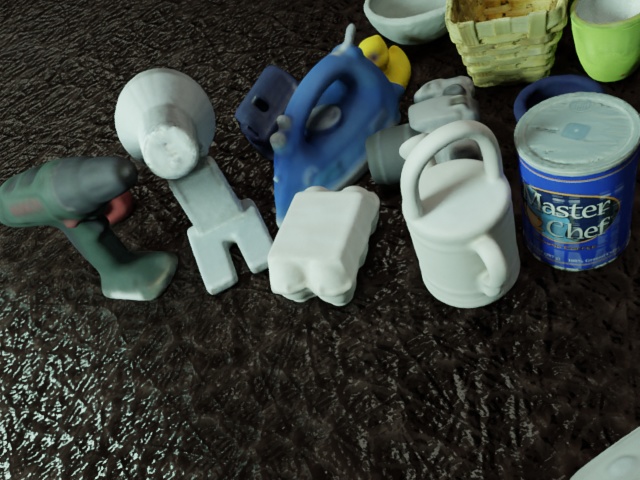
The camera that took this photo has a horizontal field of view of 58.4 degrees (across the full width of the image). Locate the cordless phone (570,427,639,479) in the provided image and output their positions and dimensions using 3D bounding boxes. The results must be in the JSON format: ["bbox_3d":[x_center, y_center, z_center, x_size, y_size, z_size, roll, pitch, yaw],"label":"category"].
[{"bbox_3d":[0.234,0.130,0.356,0.147,0.185,0.094,-33,46,-6],"label":"cordless phone"}]

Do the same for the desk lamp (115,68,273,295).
[{"bbox_3d":[-0.151,-0.080,0.686,0.118,0.214,0.202,-29,46,-3],"label":"desk lamp"}]

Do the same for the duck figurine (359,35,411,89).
[{"bbox_3d":[0.085,-0.254,0.827,0.077,0.086,0.105,20,61,35],"label":"duck figurine"}]

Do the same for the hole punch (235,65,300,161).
[{"bbox_3d":[-0.070,-0.185,0.829,0.101,0.091,0.108,-36,46,-10],"label":"hole punch"}]

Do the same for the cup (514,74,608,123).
[{"bbox_3d":[0.269,-0.110,0.615,0.092,0.095,0.117,-35,46,-8],"label":"cup"}]

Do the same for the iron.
[{"bbox_3d":[0.001,-0.148,0.731,0.118,0.142,0.259,18,60,34],"label":"iron"}]

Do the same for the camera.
[{"bbox_3d":[0.124,-0.127,0.688,0.136,0.101,0.143,-10,48,15],"label":"camera"}]

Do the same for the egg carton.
[{"bbox_3d":[0.006,0.002,0.647,0.107,0.070,0.150,2,52,25],"label":"egg carton"}]

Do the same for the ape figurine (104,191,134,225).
[{"bbox_3d":[-0.323,-0.066,0.832,0.076,0.092,0.078,-13,47,13],"label":"ape figurine"}]

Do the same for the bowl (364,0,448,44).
[{"bbox_3d":[0.156,-0.357,0.894,0.167,0.075,0.167,-12,47,13],"label":"bowl"}]

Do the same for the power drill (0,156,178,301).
[{"bbox_3d":[-0.263,-0.016,0.681,0.229,0.209,0.075,0,51,24],"label":"power drill"}]

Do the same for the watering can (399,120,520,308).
[{"bbox_3d":[0.124,-0.033,0.540,0.101,0.194,0.172,-41,47,-14],"label":"watering can"}]
